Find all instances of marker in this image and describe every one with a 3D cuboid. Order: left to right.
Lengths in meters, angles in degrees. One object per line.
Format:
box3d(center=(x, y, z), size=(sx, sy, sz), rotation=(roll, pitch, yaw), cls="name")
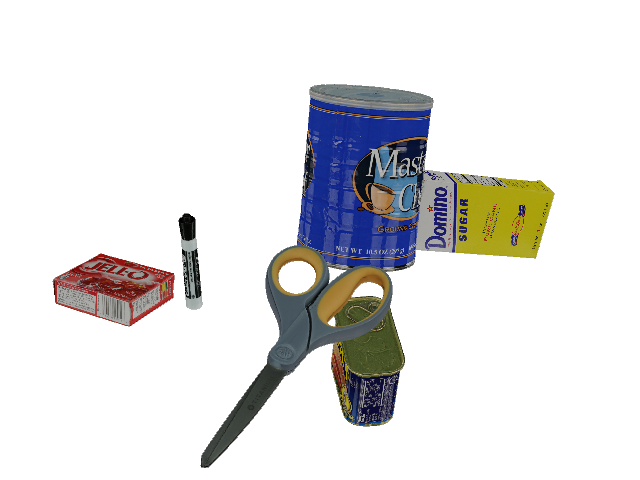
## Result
box3d(center=(-0.146, 0.023, 1.197), size=(0.020, 0.121, 0.020), rotation=(-1, 32, 0), cls="marker")

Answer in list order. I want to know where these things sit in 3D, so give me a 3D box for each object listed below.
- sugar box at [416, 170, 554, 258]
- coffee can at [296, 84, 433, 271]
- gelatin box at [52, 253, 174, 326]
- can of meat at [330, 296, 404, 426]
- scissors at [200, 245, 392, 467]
box3d(center=(0.189, -0.031, 1.299), size=(0.176, 0.093, 0.048), rotation=(2, 23, -20), cls="sugar box")
box3d(center=(0.036, -0.055, 0.897), size=(0.103, 0.140, 0.103), rotation=(5, 14, -1), cls="coffee can")
box3d(center=(-0.194, 0.044, 1.007), size=(0.089, 0.030, 0.073), rotation=(14, 25, 23), cls="gelatin box")
box3d(center=(0.044, 0.120, 1.052), size=(0.057, 0.084, 0.102), rotation=(-4, 43, -9), cls="can of meat")
box3d(center=(-0.033, 0.063, 0.697), size=(0.096, 0.016, 0.201), rotation=(36, 49, 26), cls="scissors")
